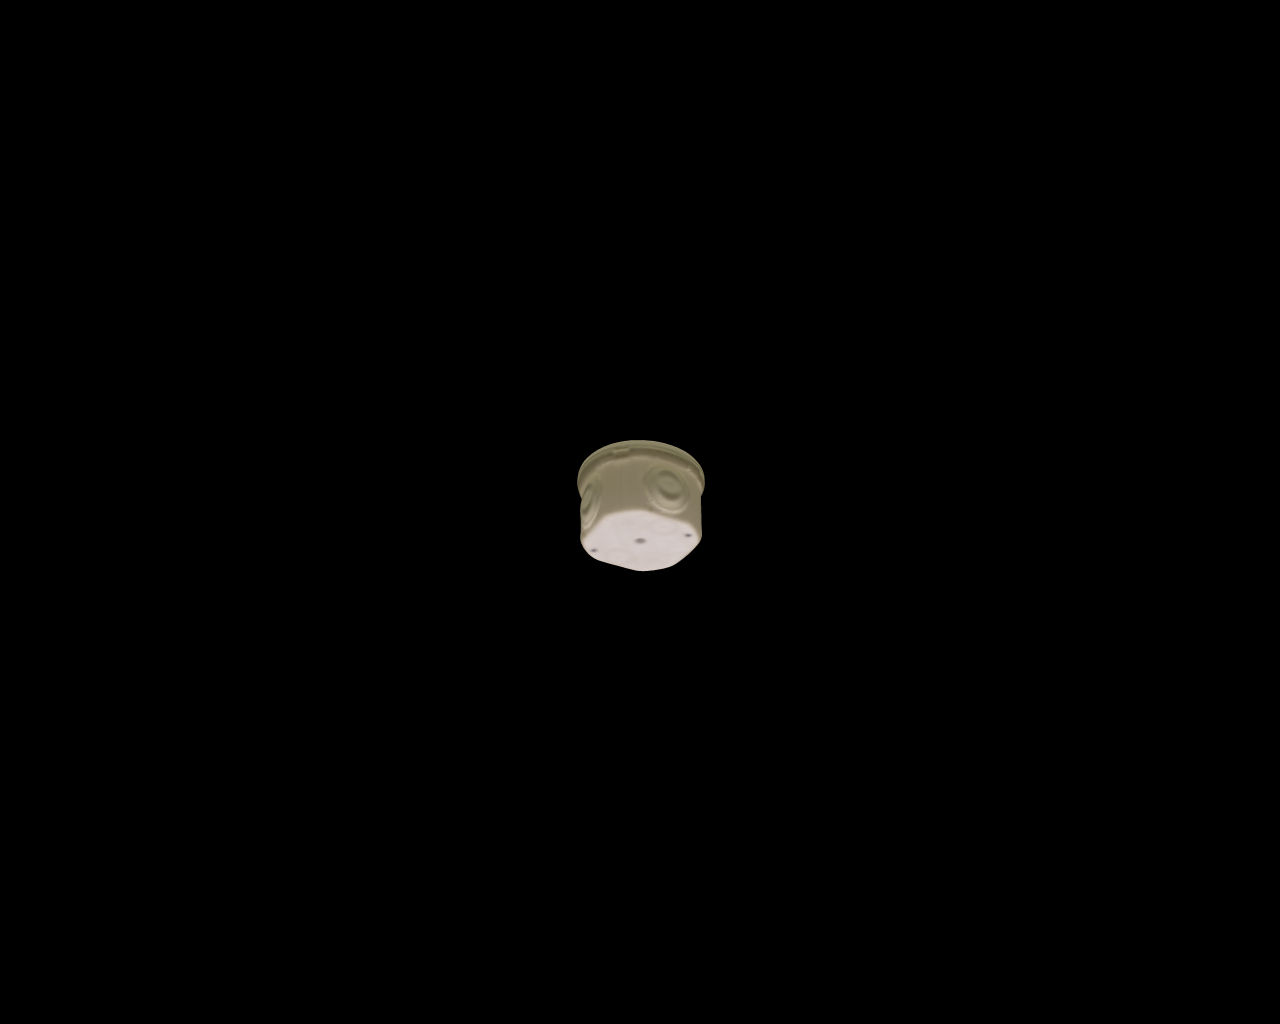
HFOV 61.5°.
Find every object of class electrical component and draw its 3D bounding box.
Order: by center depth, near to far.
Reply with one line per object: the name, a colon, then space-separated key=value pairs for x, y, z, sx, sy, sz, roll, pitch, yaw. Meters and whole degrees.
electrical component: x=0.001 y=-0.003 z=0.650 sx=0.080 sy=0.051 sz=0.080 roll=0 pitch=-33 yaw=0
